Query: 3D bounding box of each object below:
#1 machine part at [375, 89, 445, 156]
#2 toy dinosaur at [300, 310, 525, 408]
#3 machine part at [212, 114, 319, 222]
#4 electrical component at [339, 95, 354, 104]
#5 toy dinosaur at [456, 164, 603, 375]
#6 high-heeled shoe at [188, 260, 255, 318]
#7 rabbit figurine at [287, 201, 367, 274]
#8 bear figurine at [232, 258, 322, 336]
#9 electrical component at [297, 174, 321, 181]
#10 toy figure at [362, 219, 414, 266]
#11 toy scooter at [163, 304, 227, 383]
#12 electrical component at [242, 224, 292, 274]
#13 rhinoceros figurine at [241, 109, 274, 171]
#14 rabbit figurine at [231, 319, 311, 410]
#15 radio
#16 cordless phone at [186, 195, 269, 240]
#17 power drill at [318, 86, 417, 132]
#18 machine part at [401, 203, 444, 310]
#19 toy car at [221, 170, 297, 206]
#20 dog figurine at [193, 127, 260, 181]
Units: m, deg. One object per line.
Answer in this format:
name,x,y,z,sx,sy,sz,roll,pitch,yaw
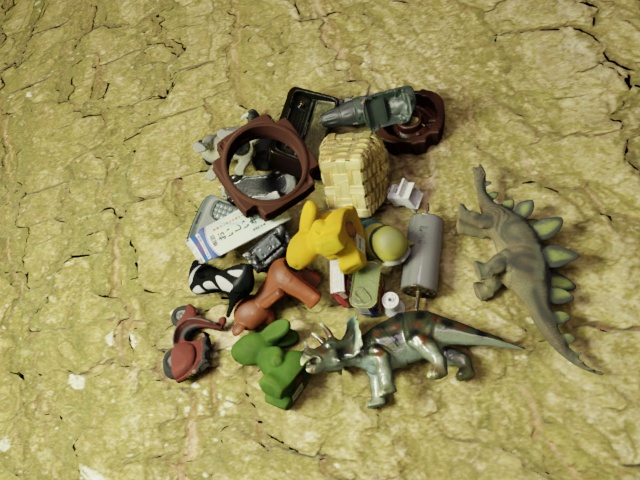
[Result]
machine part,0.219,-0.286,1.304,0.179,0.056,0.179,-7,63,13
toy dinosaur,0.168,0.204,1.059,0.405,0.131,0.192,-18,62,2
machine part,-0.119,-0.159,1.188,0.201,0.087,0.201,-34,84,-9
electrical component,0.092,-0.334,1.375,0.102,0.045,0.078,8,96,24
toy dinosaur,0.400,0.047,1.064,0.199,0.105,0.471,-14,67,7
high-heeled shoe,-0.228,0.065,1.212,0.249,0.086,0.145,41,118,42
rabbit figurine,-0.002,-0.003,1.110,0.173,0.121,0.162,-27,54,33
bear figurine,-0.101,0.139,1.183,0.195,0.132,0.120,-54,14,17
electrical component,-0.034,-0.178,1.351,0.094,0.021,0.063,11,69,22
toy figure,0.121,0.000,1.143,0.082,0.089,0.180,-55,29,2
toy scooter,-0.276,0.226,1.208,0.135,0.075,0.184,-8,59,13
electrical component,-0.113,0.020,1.215,0.115,0.134,0.058,-42,90,-5
rhinoceros figurine,-0.152,-0.262,1.405,0.112,0.073,0.190,-23,62,18
rabbit figurine,-0.104,0.240,1.117,0.170,0.121,0.159,27,69,23
radio,-0.043,-0.265,1.326,0.131,0.073,0.229,17,60,-3
cordless phone,-0.216,-0.018,1.307,0.184,0.088,0.146,16,70,7
power drill,0.116,-0.288,1.210,0.232,0.207,0.086,-15,101,-2
machine part,0.218,0.032,1.139,0.079,0.079,0.243,4,68,19
toy car,-0.154,-0.128,1.343,0.202,0.056,0.073,-4,81,17
dog figurine,-0.233,-0.241,1.370,0.172,0.121,0.191,-10,22,-1
